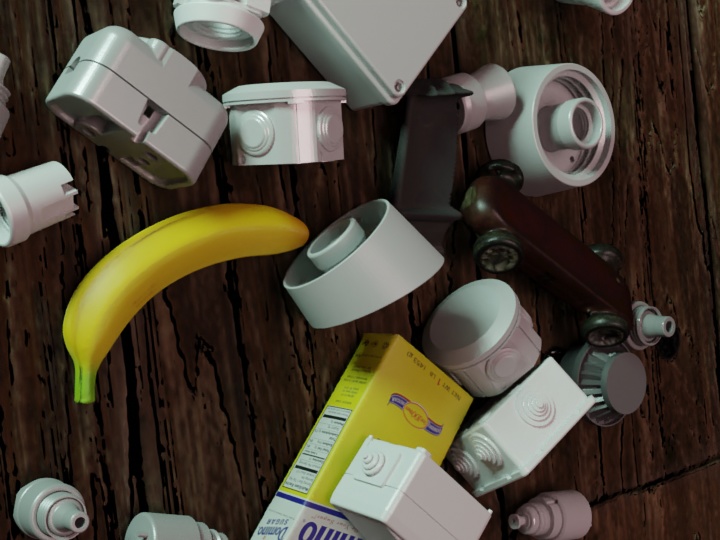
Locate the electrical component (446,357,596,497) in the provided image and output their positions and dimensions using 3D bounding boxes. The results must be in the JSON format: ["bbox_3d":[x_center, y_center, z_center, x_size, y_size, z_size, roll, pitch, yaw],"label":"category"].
[{"bbox_3d":[0.116,0.117,0.809,0.100,0.099,0.048,-39,85,-29],"label":"electrical component"}]

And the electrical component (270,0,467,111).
[{"bbox_3d":[0.006,-0.187,0.757,0.108,0.056,0.108,47,63,-27],"label":"electrical component"}]

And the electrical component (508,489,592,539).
[{"bbox_3d":[0.152,0.200,0.870,0.078,0.040,0.040,4,87,-37],"label":"electrical component"}]

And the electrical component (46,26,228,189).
[{"bbox_3d":[-0.131,-0.100,0.652,0.095,0.054,0.059,37,68,-31],"label":"electrical component"}]

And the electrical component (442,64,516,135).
[{"bbox_3d":[0.085,-0.130,0.823,0.055,0.045,0.045,-23,103,-35],"label":"electrical component"}]

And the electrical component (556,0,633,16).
[{"bbox_3d":[0.190,-0.237,0.892,0.044,0.065,0.044,-13,114,-32],"label":"electrical component"}]

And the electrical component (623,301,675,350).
[{"bbox_3d":[0.241,0.048,0.927,0.048,0.062,0.048,1,89,-37],"label":"electrical component"}]

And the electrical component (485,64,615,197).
[{"bbox_3d":[0.161,-0.115,0.870,0.108,0.060,0.108,1,89,-37],"label":"electrical component"}]

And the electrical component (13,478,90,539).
[{"bbox_3d":[-0.172,0.138,0.611,0.035,0.061,0.035,1,88,-38],"label":"electrical component"}]

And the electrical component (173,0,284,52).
[{"bbox_3d":[-0.087,-0.175,0.686,0.078,0.058,0.057,14,78,-36],"label":"electrical component"}]

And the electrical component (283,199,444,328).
[{"bbox_3d":[0.000,0.000,0.724,0.064,0.099,0.099,51,61,-18],"label":"electrical component"}]

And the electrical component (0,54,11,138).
[{"bbox_3d":[-0.213,-0.093,0.602,0.035,0.035,0.061,28,70,-33],"label":"electrical component"}]

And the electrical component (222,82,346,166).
[{"bbox_3d":[-0.048,-0.095,0.700,0.080,0.080,0.051,-9,99,-37],"label":"electrical component"}]

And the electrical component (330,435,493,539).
[{"bbox_3d":[0.028,0.155,0.706,0.096,0.062,0.061,45,66,-29],"label":"electrical component"}]

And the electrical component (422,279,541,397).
[{"bbox_3d":[0.091,0.051,0.803,0.051,0.080,0.080,48,63,-32],"label":"electrical component"}]

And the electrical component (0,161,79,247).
[{"bbox_3d":[-0.190,-0.039,0.616,0.046,0.040,0.040,-28,106,-40],"label":"electrical component"}]

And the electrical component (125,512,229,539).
[{"bbox_3d":[-0.110,0.174,0.671,0.078,0.040,0.040,15,80,-37],"label":"electrical component"}]
